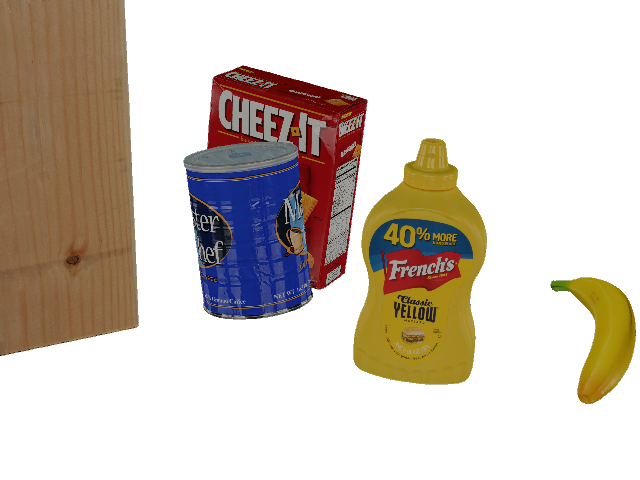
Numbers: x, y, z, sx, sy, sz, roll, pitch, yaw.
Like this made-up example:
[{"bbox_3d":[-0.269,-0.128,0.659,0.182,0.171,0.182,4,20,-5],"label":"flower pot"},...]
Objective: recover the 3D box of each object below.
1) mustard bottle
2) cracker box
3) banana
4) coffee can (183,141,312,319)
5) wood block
[{"bbox_3d":[0.080,0.015,0.832,0.096,0.192,0.058,7,20,11],"label":"mustard bottle"},{"bbox_3d":[-0.046,-0.069,1.192,0.164,0.214,0.072,19,28,23],"label":"cracker box"},{"bbox_3d":[0.269,0.087,1.024,0.070,0.037,0.197,-29,22,18],"label":"banana"},{"bbox_3d":[-0.064,-0.011,0.968,0.103,0.140,0.103,-5,15,1],"label":"coffee can"},{"bbox_3d":[-0.164,-0.051,0.613,0.090,0.206,0.090,-10,26,-27],"label":"wood block"}]
